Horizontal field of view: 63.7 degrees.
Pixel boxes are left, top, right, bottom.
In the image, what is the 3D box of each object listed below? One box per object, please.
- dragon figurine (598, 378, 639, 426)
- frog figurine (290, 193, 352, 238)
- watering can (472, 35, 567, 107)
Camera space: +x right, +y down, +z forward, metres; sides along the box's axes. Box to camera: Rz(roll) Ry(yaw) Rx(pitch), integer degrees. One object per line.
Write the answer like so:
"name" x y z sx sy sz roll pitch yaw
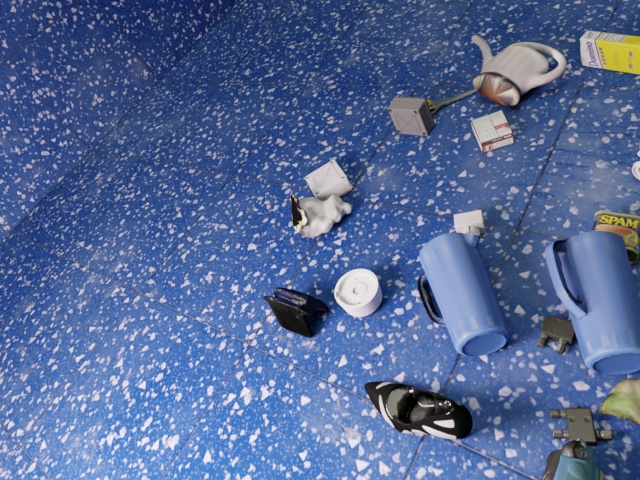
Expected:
"dragon figurine" 0.542 0.317 0.777 0.412 0.120 0.247 -31 33 -7
"frog figurine" 0.004 -0.073 1.447 0.160 0.120 0.139 -6 27 -24
"watering can" 0.537 -0.509 1.517 0.226 0.102 0.352 -44 46 -11
